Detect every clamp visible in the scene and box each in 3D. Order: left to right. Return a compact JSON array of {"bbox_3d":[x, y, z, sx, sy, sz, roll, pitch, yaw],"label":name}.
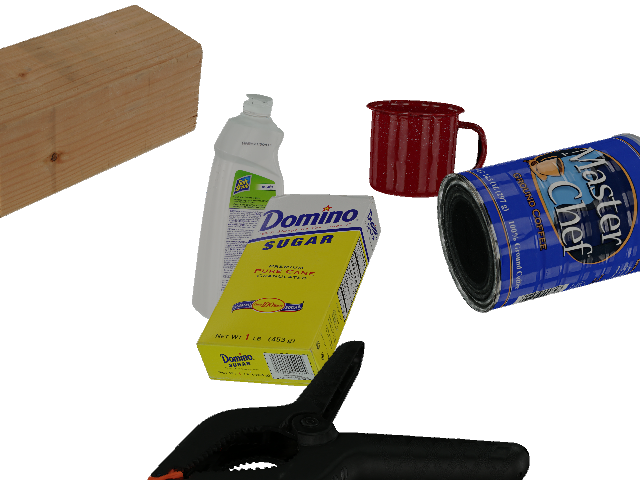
[{"bbox_3d":[-0.008,0.114,0.619,0.209,0.036,0.165,-9,24,-28],"label":"clamp"}]

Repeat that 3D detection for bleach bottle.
[{"bbox_3d":[-0.079,-0.037,1.190,0.102,0.251,0.068,-1,20,-32],"label":"bleach bottle"}]

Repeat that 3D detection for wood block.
[{"bbox_3d":[-0.203,-0.111,0.874,0.090,0.091,0.205,34,44,26],"label":"wood block"}]

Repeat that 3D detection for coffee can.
[{"bbox_3d":[0.169,-0.013,0.772,0.140,0.103,0.103,-13,3,-12],"label":"coffee can"}]

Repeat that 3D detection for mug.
[{"bbox_3d":[0.101,-0.088,1.024,0.117,0.081,0.093,3,15,5],"label":"mug"}]

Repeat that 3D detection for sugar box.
[{"bbox_3d":[-0.020,0.032,0.825,0.093,0.048,0.176,1,43,20],"label":"sugar box"}]
